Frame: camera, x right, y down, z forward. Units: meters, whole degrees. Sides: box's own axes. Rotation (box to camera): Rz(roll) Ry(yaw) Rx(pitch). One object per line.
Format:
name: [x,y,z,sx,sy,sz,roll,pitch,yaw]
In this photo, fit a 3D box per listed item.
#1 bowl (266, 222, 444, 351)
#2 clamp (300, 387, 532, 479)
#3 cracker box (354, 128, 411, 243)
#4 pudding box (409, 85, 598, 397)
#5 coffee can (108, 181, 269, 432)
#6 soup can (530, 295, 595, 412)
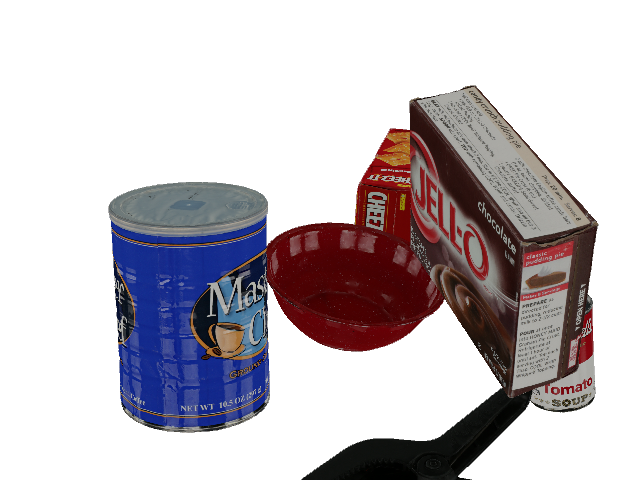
bowl: [0.025,0.048,0.931,0.162,0.055,0.162,7,30,-5]
clamp: [0.077,0.155,0.711,0.210,0.036,0.164,-5,28,-4]
cracker box: [0.086,-0.019,1.206,0.072,0.164,0.213,7,23,11]
pudding box: [0.076,-0.002,0.475,0.039,0.090,0.113,-18,42,-13]
coffee can: [-0.085,0.041,0.711,0.103,0.140,0.103,0,18,0]
soup can: [0.230,0.105,1.031,0.068,0.102,0.068,-7,22,3]
